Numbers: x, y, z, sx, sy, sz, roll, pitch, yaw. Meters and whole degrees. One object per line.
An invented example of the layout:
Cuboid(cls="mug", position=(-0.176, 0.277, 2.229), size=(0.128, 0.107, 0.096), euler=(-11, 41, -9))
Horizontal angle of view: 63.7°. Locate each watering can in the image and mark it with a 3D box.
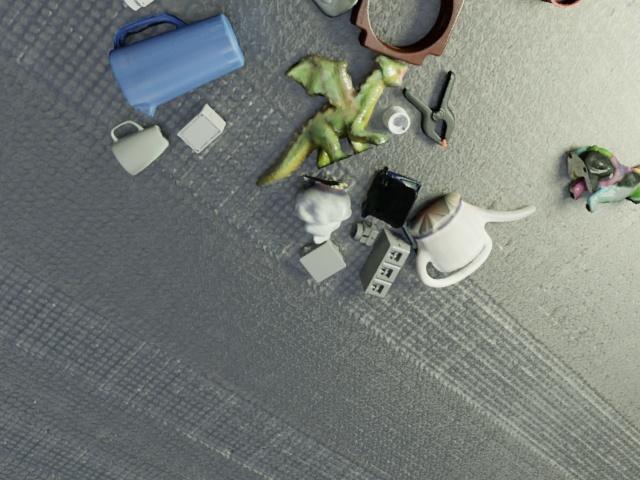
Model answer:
Cuboid(cls="watering can", position=(0.365, -0.031, 1.291), size=(0.347, 0.105, 0.221), euler=(-41, 115, 1))

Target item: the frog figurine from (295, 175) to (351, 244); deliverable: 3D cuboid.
Cuboid(cls="frog figurine", position=(0.004, -0.061, 1.220), size=(0.137, 0.124, 0.157), euler=(2, 107, -30))

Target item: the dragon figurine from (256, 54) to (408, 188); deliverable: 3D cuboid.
Cuboid(cls="dragon figurine", position=(0.005, -0.281, 1.134), size=(0.409, 0.123, 0.241), euler=(-18, 100, 10))
